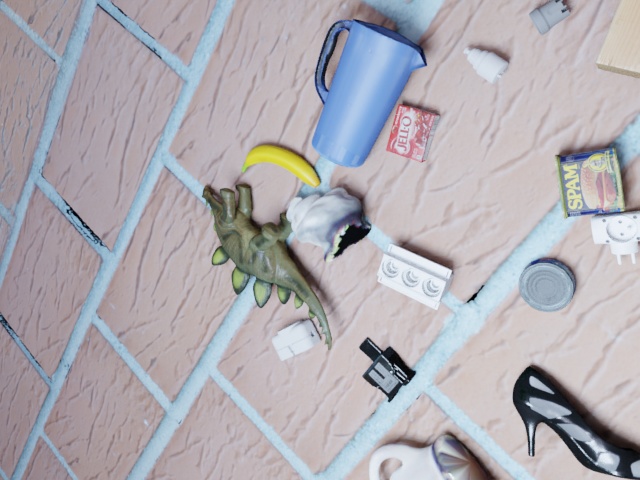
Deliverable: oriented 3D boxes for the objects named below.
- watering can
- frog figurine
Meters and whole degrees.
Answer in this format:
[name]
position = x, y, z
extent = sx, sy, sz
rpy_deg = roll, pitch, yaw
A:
[watering can]
position = 0.243, 0.514, 0.953
extent = 0.351, 0.105, 0.221
rpy_deg = 47, 117, 16
[frog figurine]
position = 0.003, -0.050, 1.003
extent = 0.138, 0.121, 0.161
rpy_deg = -46, 63, -5
